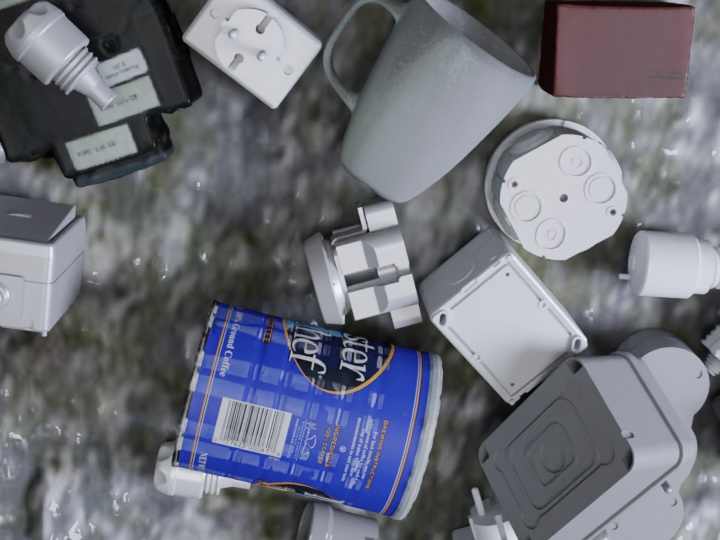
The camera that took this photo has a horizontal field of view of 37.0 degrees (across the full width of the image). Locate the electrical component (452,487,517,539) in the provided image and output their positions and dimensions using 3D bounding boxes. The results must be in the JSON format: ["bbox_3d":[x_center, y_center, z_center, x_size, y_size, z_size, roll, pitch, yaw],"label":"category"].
[{"bbox_3d":[0.093,0.172,0.700,0.066,0.047,0.076,-16,105,3],"label":"electrical component"}]

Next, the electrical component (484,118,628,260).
[{"bbox_3d":[0.116,-0.048,0.639,0.080,0.051,0.080,0,105,-1],"label":"electrical component"}]

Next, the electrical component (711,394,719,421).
[{"bbox_3d":[0.269,0.097,0.676,0.096,0.061,0.061,-32,103,7],"label":"electrical component"}]

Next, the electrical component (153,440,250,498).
[{"bbox_3d":[-0.101,0.130,0.692,0.061,0.035,0.035,11,105,-6],"label":"electrical component"}]

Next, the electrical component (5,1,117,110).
[{"bbox_3d":[-0.155,-0.110,0.567,0.035,0.035,0.061,-44,104,10],"label":"electrical component"}]

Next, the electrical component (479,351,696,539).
[{"bbox_3d":[0.134,0.109,0.646,0.057,0.078,0.113,1,140,-36],"label":"electrical component"}]

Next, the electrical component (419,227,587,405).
[{"bbox_3d":[0.089,0.030,0.658,0.062,0.061,0.096,-40,110,9],"label":"electrical component"}]

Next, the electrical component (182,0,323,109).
[{"bbox_3d":[-0.060,-0.127,0.601,0.066,0.076,0.047,37,102,-10],"label":"electrical component"}]

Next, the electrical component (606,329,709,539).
[{"bbox_3d":[0.184,0.113,0.672,0.052,0.073,0.138,5,105,-2],"label":"electrical component"}]

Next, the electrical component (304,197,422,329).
[{"bbox_3d":[0.000,0.000,0.647,0.057,0.058,0.078,-15,105,0],"label":"electrical component"}]

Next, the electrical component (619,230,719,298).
[{"bbox_3d":[0.201,-0.003,0.658,0.078,0.040,0.040,3,105,-2],"label":"electrical component"}]

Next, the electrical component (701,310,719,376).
[{"bbox_3d":[0.245,0.034,0.667,0.043,0.043,0.081,40,101,-11],"label":"electrical component"}]

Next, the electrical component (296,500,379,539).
[{"bbox_3d":[-0.015,0.175,0.704,0.046,0.040,0.040,15,105,-11],"label":"electrical component"}]

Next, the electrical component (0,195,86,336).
[{"bbox_3d":[-0.200,-0.004,0.622,0.062,0.096,0.061,8,105,-3],"label":"electrical component"}]
